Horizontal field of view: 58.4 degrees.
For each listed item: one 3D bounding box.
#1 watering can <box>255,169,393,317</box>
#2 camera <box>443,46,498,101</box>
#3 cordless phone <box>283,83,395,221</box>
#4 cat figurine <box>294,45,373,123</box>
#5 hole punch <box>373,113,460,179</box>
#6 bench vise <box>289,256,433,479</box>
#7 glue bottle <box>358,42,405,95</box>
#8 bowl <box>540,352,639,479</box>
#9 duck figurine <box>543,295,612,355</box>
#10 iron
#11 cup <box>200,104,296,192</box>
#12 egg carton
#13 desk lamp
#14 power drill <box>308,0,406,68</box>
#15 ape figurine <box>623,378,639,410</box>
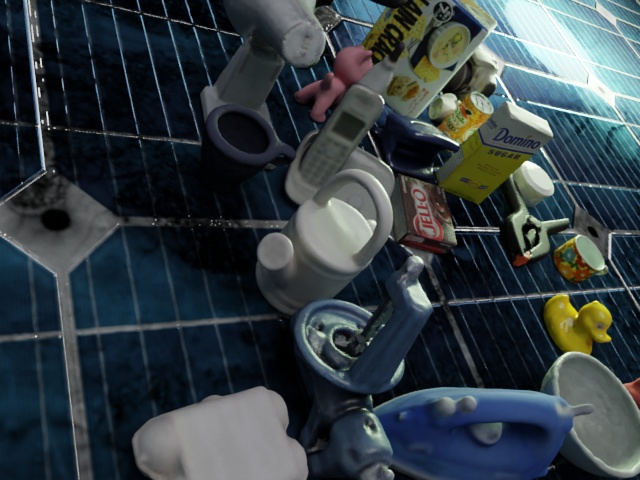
[{"bbox_3d":[0.007,0.004,0.630,0.101,0.193,0.173,42,44,1],"label":"watering can"},{"bbox_3d":[0.280,-0.353,1.158,0.137,0.100,0.143,1,57,-34],"label":"camera"},{"bbox_3d":[0.048,-0.106,0.749,0.148,0.184,0.094,23,47,-18],"label":"cordless phone"},{"bbox_3d":[0.035,-0.259,0.904,0.067,0.117,0.128,46,44,5],"label":"cat figurine"},{"bbox_3d":[0.158,-0.168,0.939,0.109,0.091,0.101,9,53,-29],"label":"hole punch"},{"bbox_3d":[0.054,0.126,0.551,0.122,0.219,0.207,-11,64,-39],"label":"bench vise"},{"bbox_3d":[0.079,-0.234,0.876,0.037,0.173,0.078,44,44,2],"label":"glue bottle"},{"bbox_3d":[0.353,0.242,0.773,0.168,0.074,0.167,19,49,-22],"label":"bowl"},{"bbox_3d":[0.408,0.126,0.892,0.078,0.086,0.104,-5,61,-37],"label":"duck figurine"},{"bbox_3d":[0.173,0.201,0.632,0.259,0.141,0.118,12,51,-27],"label":"iron"},{"bbox_3d":[-0.098,-0.101,0.709,0.118,0.094,0.091,15,50,-25],"label":"cup"},{"bbox_3d":[-0.086,0.193,0.511,0.151,0.069,0.107,-8,63,-38],"label":"egg carton"},{"bbox_3d":[-0.071,-0.239,0.748,0.118,0.213,0.203,6,55,-31],"label":"desk lamp"},{"bbox_3d":[0.002,-0.384,0.913,0.229,0.208,0.076,43,44,1],"label":"power drill"},{"bbox_3d":[0.483,0.231,0.859,0.078,0.092,0.076,22,48,-19],"label":"ape figurine"}]
